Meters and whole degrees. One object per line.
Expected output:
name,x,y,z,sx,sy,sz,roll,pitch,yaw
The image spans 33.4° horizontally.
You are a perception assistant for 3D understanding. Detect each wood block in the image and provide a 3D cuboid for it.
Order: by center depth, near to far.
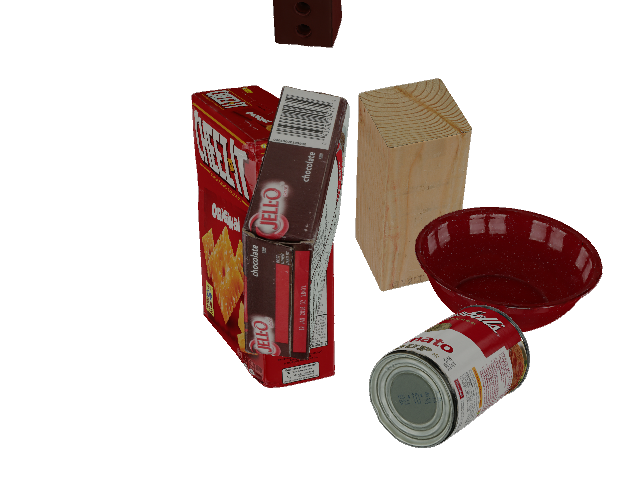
wood block,0.093,-0.055,1.118,0.090,0.206,0.091,-12,47,-11

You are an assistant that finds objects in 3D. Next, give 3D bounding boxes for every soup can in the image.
soup can,0.087,0.090,0.717,0.069,0.068,0.102,0,14,39

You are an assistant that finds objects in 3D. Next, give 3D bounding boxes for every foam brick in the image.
foam brick,-0.011,-0.211,0.910,0.053,0.078,0.051,6,45,8

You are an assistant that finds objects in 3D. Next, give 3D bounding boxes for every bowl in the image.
bowl,0.161,0.033,0.938,0.162,0.055,0.162,2,33,-1

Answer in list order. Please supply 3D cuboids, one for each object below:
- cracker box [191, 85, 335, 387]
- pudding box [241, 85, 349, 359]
cracker box,-0.052,-0.007,0.897,0.072,0.214,0.164,-11,24,-22
pudding box,-0.013,-0.009,0.550,0.039,0.113,0.090,10,-43,5
